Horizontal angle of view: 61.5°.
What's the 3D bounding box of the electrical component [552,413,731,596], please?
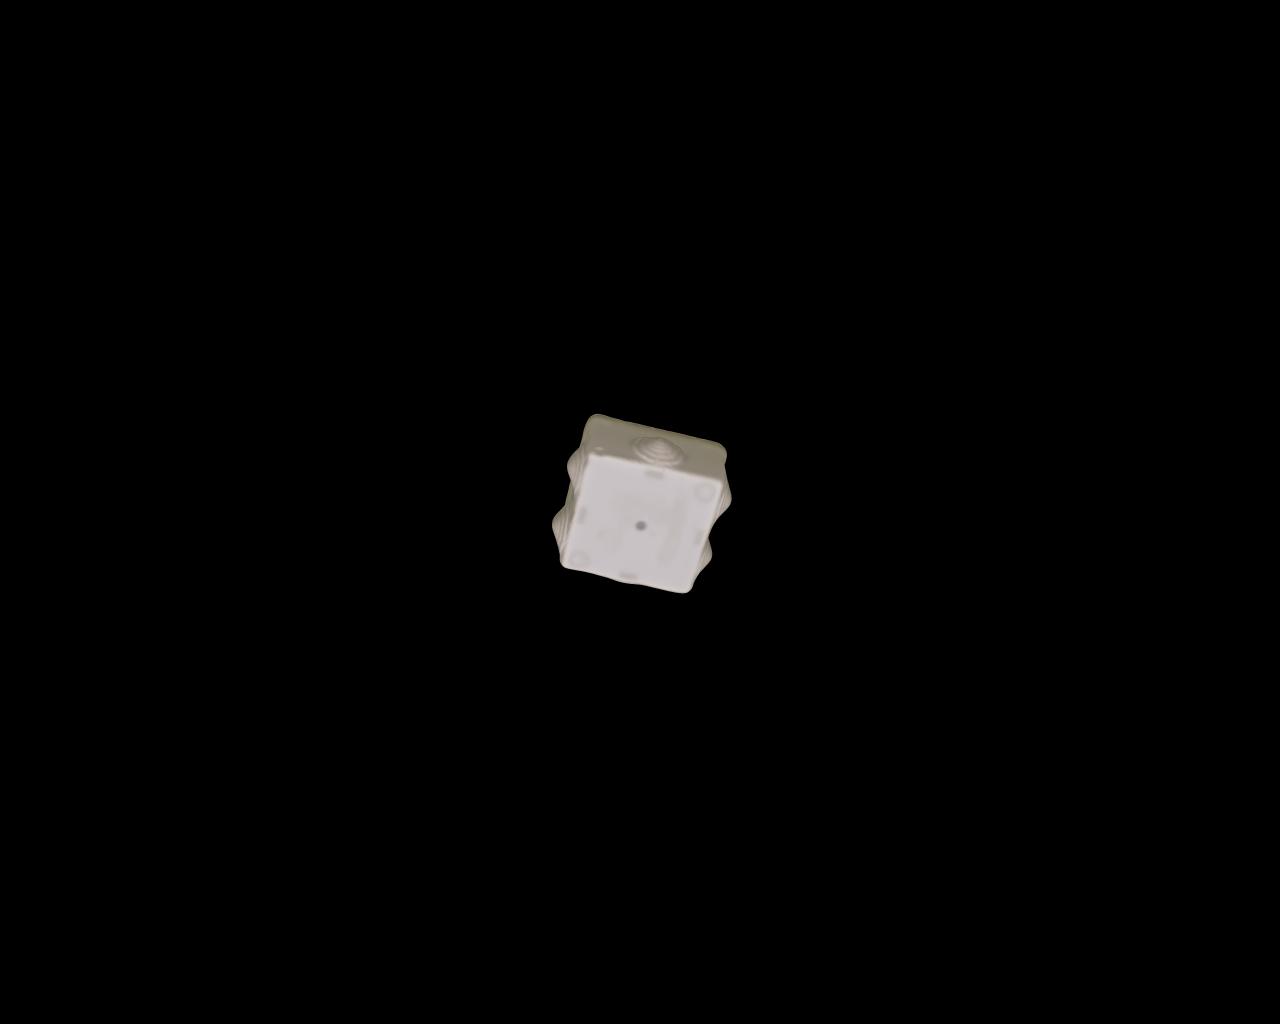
[{"bbox_3d":[0.001,-0.003,0.650,0.100,0.099,0.048,13,28,-7],"label":"electrical component"}]
